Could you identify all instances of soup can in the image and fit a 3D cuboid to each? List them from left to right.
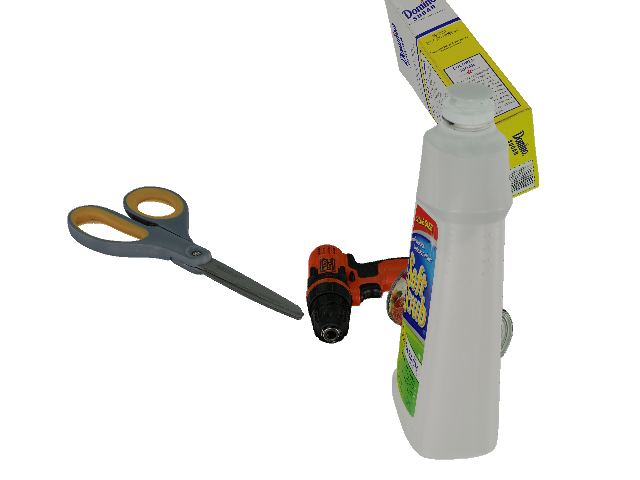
[{"bbox_3d":[0.119,0.070,0.982,0.068,0.068,0.102,0,24,-39],"label":"soup can"}]

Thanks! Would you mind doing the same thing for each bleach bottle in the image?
[{"bbox_3d":[0.087,0.017,0.693,0.068,0.251,0.102,-3,30,-5],"label":"bleach bottle"}]

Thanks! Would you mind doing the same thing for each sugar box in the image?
[{"bbox_3d":[0.109,-0.120,0.835,0.048,0.176,0.093,-23,-38,-2],"label":"sugar box"}]

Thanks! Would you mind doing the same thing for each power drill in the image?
[{"bbox_3d":[0.077,0.057,1.230,0.187,0.057,0.184,-2,28,-1],"label":"power drill"}]

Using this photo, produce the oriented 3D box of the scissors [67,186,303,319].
[{"bbox_3d":[-0.084,0.002,0.756,0.202,0.016,0.096,16,34,19],"label":"scissors"}]
